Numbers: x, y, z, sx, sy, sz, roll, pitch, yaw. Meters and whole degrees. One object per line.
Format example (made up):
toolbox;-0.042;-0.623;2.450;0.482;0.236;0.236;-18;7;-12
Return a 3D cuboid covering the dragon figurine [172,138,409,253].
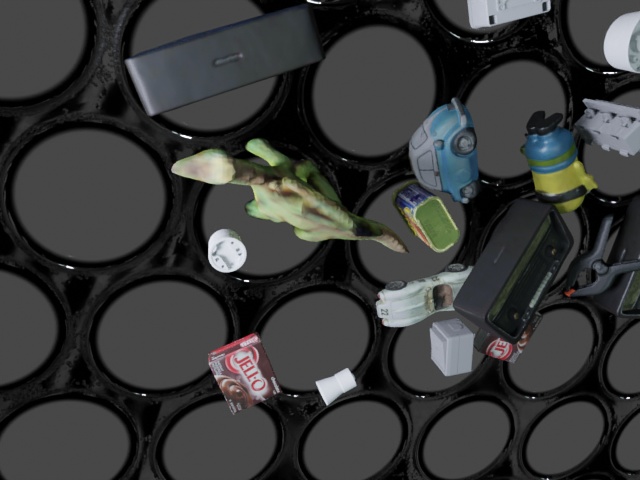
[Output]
dragon figurine;0.002;-0.035;0.704;0.408;0.245;0.121;21;98;-19
